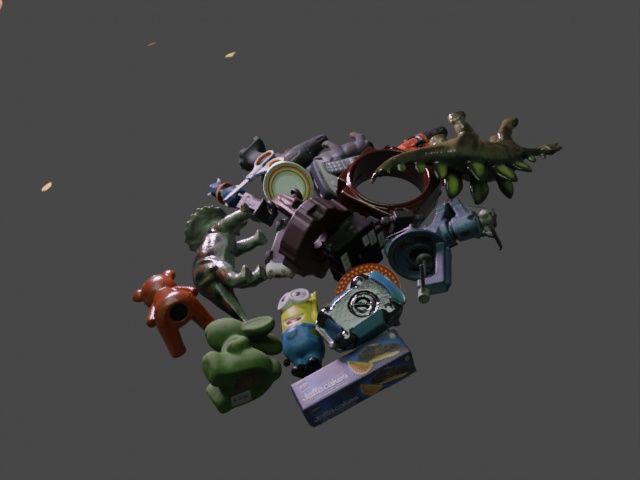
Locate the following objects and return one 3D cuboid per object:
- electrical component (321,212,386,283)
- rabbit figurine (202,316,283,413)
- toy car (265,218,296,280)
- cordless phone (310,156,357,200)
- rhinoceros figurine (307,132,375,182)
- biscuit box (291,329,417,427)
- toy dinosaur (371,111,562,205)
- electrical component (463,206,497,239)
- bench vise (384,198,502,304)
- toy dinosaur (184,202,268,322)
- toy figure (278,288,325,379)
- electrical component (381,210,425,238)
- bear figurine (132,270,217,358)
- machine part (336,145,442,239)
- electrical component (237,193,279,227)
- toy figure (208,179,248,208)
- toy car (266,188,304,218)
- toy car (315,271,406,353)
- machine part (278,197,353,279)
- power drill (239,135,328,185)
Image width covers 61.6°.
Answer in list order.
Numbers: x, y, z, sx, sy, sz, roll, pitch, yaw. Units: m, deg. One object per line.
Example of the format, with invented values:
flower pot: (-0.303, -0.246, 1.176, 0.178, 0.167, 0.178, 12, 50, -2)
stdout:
electrical component: (0.075, 0.014, 1.099, 0.134, 0.114, 0.058, -37, 45, -21)
rabbit figurine: (-0.149, 0.194, 0.975, 0.159, 0.121, 0.170, -23, 40, -14)
toy car: (-0.072, 0.013, 1.214, 0.074, 0.056, 0.202, -2, 38, 13)
cordless phone: (0.079, -0.148, 1.317, 0.184, 0.088, 0.147, -17, 47, -7)
rhinoceros figurine: (0.052, -0.211, 1.424, 0.190, 0.073, 0.112, -25, 49, -9)
biscuit box: (0.056, 0.229, 0.890, 0.203, 0.059, 0.063, -27, 38, -8)
toy dinosaur: (0.317, -0.176, 1.153, 0.472, 0.105, 0.199, -5, 53, -12)
electrical component: (0.320, -0.039, 1.113, 0.102, 0.045, 0.078, 3, 72, 31)
bench vise: (0.220, 0.026, 0.999, 0.224, 0.128, 0.241, -10, 32, 20)
toy dinosaur: (-0.222, 0.052, 1.195, 0.192, 0.131, 0.405, -22, 40, 19)
toy figure: (-0.034, 0.171, 0.988, 0.082, 0.089, 0.180, -8, 46, -7)
electrical component: (0.167, -0.030, 1.102, 0.094, 0.063, 0.021, -4, 45, -14)
bear figurine: (-0.317, 0.146, 1.140, 0.120, 0.131, 0.196, -36, 22, -21)
machine part: (0.153, -0.113, 1.199, 0.202, 0.087, 0.201, 29, 57, 23)
electrical component: (-0.170, -0.082, 1.350, 0.119, 0.074, 0.048, 20, 75, 36)
toy figure: (-0.250, -0.122, 1.459, 0.064, 0.057, 0.155, -36, 35, -27)
toy car: (-0.048, -0.068, 1.225, 0.089, 0.053, 0.202, -29, 40, -21)
toy car: (0.076, 0.141, 0.948, 0.162, 0.102, 0.109, -39, 51, -13)
machine part: (-0.002, -0.003, 1.104, 0.179, 0.179, 0.056, -39, 52, -23)
power drill: (-0.113, -0.237, 1.528, 0.208, 0.085, 0.232, 22, 56, 32)
